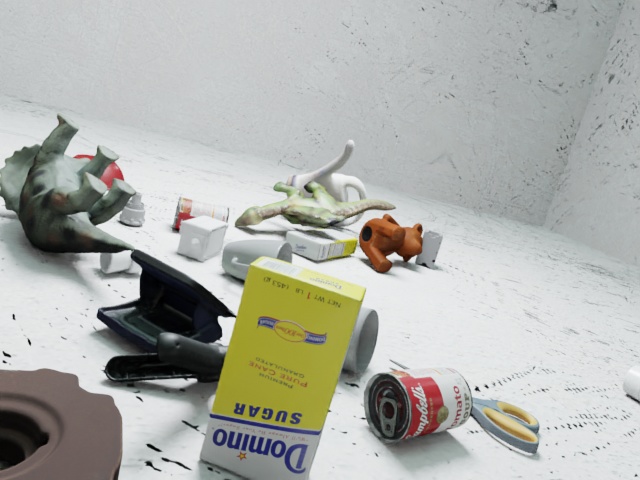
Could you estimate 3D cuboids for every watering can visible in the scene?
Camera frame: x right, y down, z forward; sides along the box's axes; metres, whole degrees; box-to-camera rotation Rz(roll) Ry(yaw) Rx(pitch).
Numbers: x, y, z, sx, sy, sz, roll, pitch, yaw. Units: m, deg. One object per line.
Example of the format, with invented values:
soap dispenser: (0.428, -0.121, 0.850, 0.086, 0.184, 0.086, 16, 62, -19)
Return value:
watering can: (0.013, -0.145, 1.396, 0.224, 0.106, 0.339, 0, -36, 9)

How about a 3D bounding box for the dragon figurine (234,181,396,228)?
dragon figurine: (0.004, -0.062, 1.233, 0.410, 0.120, 0.246, -1, 17, -4)
